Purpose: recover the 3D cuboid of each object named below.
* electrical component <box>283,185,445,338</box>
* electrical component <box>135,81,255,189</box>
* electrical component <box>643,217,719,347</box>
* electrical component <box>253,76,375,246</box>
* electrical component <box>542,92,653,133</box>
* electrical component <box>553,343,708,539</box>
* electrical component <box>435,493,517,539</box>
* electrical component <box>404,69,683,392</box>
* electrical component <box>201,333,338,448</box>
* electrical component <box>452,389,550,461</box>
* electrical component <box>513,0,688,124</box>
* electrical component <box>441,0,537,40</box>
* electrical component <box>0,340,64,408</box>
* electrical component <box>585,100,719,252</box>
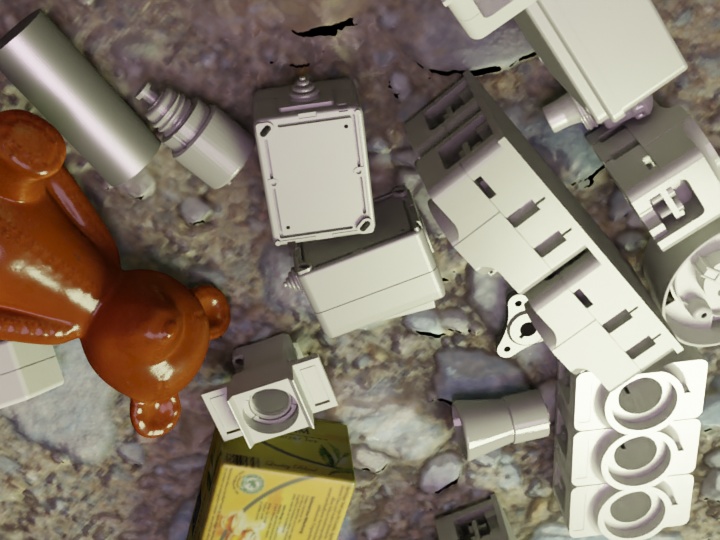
[{"bbox_3d":[0.000,0.000,0.682,0.096,0.061,0.061,-20,120,6],"label":"electrical component"},{"bbox_3d":[-0.098,-0.082,0.636,0.078,0.040,0.040,38,109,-24],"label":"electrical component"},{"bbox_3d":[0.238,0.001,0.708,0.099,0.064,0.099,-3,120,-5],"label":"electrical component"},{"bbox_3d":[-0.028,-0.072,0.637,0.062,0.061,0.096,-8,120,-2],"label":"electrical component"},{"bbox_3d":[0.142,-0.104,0.649,0.062,0.048,0.048,-26,120,17],"label":"electrical component"},{"bbox_3d":[0.191,0.117,0.772,0.089,0.061,0.150,-6,120,-3],"label":"electrical component"},{"bbox_3d":[0.117,0.281,0.833,0.060,0.105,0.186,-22,120,6],"label":"electrical component"},{"bbox_3d":[0.107,-0.020,0.658,0.060,0.105,0.186,-38,117,15],"label":"electrical component"},{"bbox_3d":[-0.060,0.078,0.719,0.081,0.063,0.042,-18,119,3],"label":"electrical component"},{"bbox_3d":[0.102,0.108,0.769,0.065,0.044,0.044,-12,121,-5],"label":"electrical component"},{"bbox_3d":[0.113,-0.149,0.582,0.056,0.108,0.108,-35,118,10],"label":"electrical component"},{"bbox_3d":[0.045,-0.214,0.503,0.105,0.186,0.060,-33,161,12],"label":"electrical component"},{"bbox_3d":[-0.233,0.048,0.686,0.047,0.066,0.076,-18,91,5],"label":"electrical component"},{"bbox_3d":[0.183,-0.062,0.651,0.056,0.089,0.050,-34,118,13],"label":"electrical component"}]
